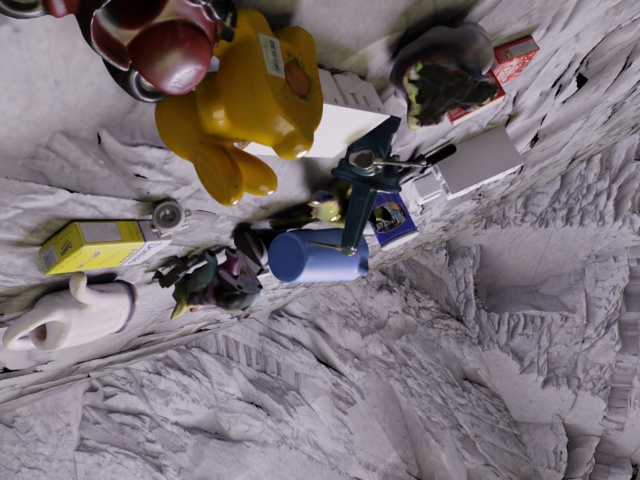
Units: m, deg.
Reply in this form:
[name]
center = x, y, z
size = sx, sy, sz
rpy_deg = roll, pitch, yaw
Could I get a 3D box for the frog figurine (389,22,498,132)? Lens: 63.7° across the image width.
[frog figurine]
center = 0.160, -0.222, 0.665
size = 0.135, 0.122, 0.163
rpy_deg = -44, -166, 38

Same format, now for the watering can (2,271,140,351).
[watering can]
center = -0.435, 0.127, 0.952
size = 0.343, 0.105, 0.225
rpy_deg = -32, 168, 34

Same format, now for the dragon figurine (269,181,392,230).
[dragon figurine]
center = 0.003, -0.054, 1.079
size = 0.240, 0.123, 0.411
rpy_deg = -21, 171, 30
